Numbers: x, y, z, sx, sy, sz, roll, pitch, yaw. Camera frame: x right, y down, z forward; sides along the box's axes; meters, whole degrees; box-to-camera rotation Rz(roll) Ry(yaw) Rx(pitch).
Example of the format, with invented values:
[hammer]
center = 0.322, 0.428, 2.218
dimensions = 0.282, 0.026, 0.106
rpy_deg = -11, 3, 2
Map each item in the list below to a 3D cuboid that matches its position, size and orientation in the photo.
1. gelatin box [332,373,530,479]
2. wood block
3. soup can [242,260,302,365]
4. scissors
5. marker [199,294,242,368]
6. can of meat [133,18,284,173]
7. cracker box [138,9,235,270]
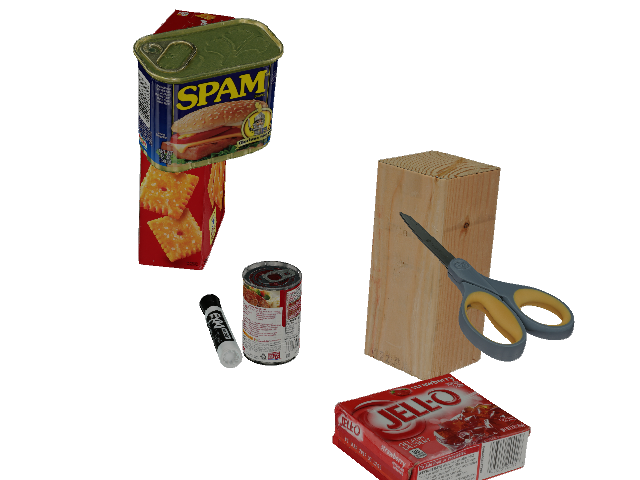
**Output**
[gelatin box]
center = 0.063, 0.111, 0.613
dimensions = 0.089, 0.030, 0.073
rpy_deg = -8, 24, -33
[wood block]
center = 0.111, 0.023, 1.075
dimensions = 0.090, 0.206, 0.090
rpy_deg = -13, 24, -43
[soup can]
center = -0.056, 0.084, 1.224
dimensions = 0.068, 0.102, 0.068
rpy_deg = 2, 26, -1
[scissors]
center = 0.132, 0.028, 0.846
dimensions = 0.096, 0.016, 0.202
rpy_deg = -1, 32, -11
[marker]
center = -0.087, 0.076, 0.923
dimensions = 0.020, 0.020, 0.121
rpy_deg = 0, 19, -15
[can of meat]
center = -0.081, -0.103, 0.764
dimensions = 0.102, 0.084, 0.057
rpy_deg = -17, 47, -25
[cracker box]
center = -0.128, -0.101, 1.041
dimensions = 0.072, 0.214, 0.164
rpy_deg = 6, 23, 0
